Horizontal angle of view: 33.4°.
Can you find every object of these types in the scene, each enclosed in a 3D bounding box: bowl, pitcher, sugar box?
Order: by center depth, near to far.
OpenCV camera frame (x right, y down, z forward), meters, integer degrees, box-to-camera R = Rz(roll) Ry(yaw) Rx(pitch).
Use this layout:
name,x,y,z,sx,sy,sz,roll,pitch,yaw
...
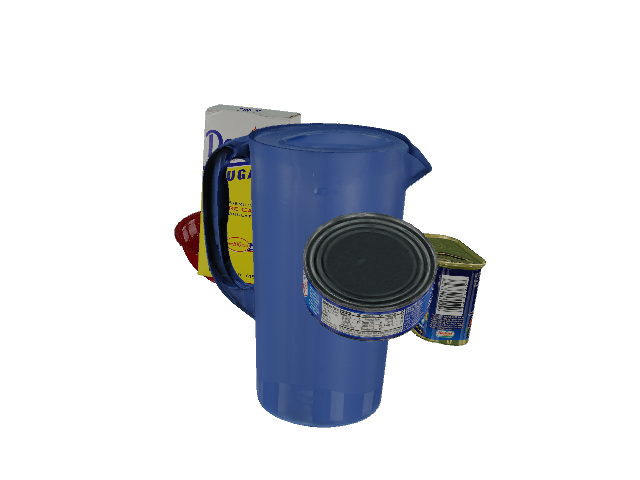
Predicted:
name,x,y,z,sx,sy,sz,roll,pitch,yaw
pitcher,-0.007,0.025,0.892,0.144,0.243,0.149,-8,19,-33
sugar box,-0.074,-0.047,1.094,0.093,0.176,0.048,7,16,16
bowl,-0.100,0.014,1.317,0.162,0.055,0.162,4,25,-2

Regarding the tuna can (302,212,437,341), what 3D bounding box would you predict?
name,x,y,z,sx,sy,sz,roll,pitch,yaw
tuna can,0.031,0.023,0.684,0.086,0.034,0.086,1,45,-1

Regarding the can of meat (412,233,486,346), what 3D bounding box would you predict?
name,x,y,z,sx,sy,sz,roll,pitch,yaw
can of meat,0.115,0.047,1.043,0.057,0.084,0.102,4,15,-16
